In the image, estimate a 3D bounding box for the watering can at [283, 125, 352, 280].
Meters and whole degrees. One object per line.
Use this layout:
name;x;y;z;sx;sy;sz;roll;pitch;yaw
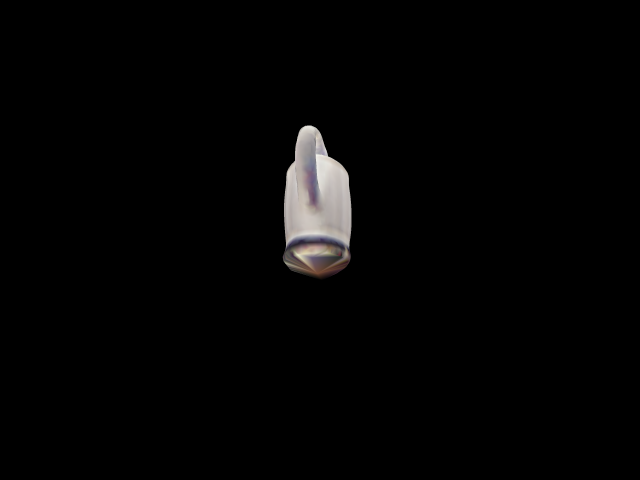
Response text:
watering can;0.003;-0.043;0.850;0.104;0.228;0.343;-2;-18;7
